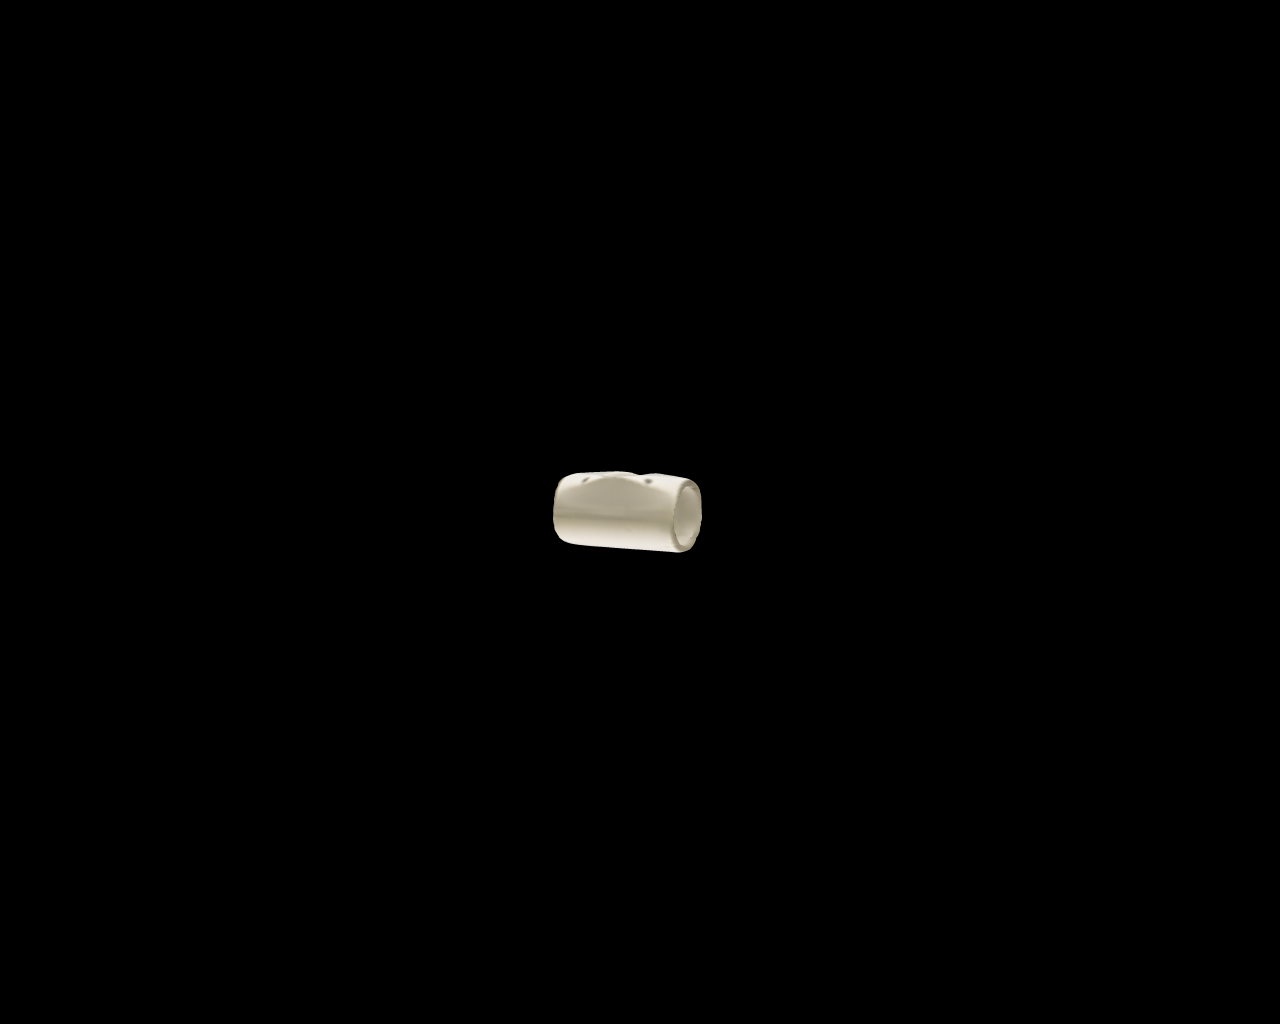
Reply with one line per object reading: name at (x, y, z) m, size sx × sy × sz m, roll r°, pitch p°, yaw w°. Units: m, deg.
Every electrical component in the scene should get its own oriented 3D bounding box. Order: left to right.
electrical component at (0.001, -0.003, 0.650) m, size 0.077 × 0.043 × 0.079 m, roll 3°, pitch 8°, yaw 26°
